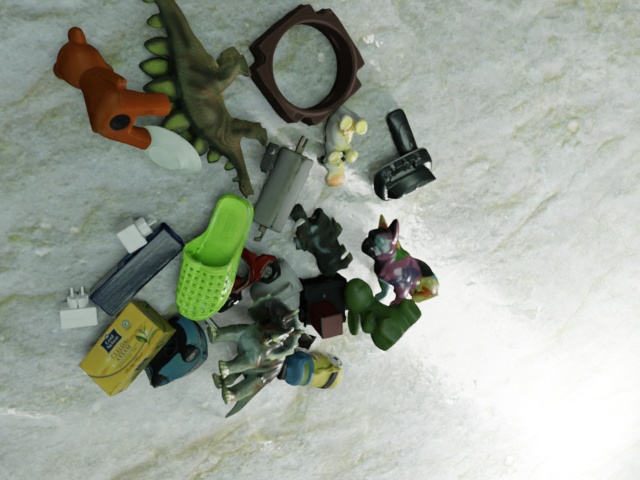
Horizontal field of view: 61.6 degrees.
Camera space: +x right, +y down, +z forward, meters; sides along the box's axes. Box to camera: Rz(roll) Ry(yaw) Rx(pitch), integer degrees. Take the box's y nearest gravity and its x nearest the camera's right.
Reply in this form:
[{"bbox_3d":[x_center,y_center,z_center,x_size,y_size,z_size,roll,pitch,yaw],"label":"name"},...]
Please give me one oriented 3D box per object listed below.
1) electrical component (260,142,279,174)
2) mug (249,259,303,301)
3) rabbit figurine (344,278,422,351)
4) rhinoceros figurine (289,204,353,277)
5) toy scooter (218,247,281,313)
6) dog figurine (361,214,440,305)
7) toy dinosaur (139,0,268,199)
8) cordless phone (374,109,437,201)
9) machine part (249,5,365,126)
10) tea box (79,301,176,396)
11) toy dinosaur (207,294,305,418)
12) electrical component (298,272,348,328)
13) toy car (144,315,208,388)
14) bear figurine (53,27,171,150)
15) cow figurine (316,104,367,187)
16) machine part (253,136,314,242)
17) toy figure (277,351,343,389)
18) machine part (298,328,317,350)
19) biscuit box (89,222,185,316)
[{"bbox_3d":[-0.105,-0.167,1.100,0.021,0.094,0.063,21,95,-6],"label":"electrical component"},{"bbox_3d":[-0.099,0.110,1.183,0.107,0.110,0.080,-34,117,4],"label":"mug"},{"bbox_3d":[0.123,0.158,1.220,0.121,0.159,0.170,-39,79,-28],"label":"rabbit figurine"},{"bbox_3d":[-0.002,-0.004,1.208,0.112,0.073,0.190,-30,117,0],"label":"rhinoceros figurine"},{"bbox_3d":[-0.184,0.062,1.139,0.184,0.075,0.135,-33,94,10],"label":"toy scooter"},{"bbox_3d":[0.192,0.044,1.280,0.191,0.109,0.219,-12,107,-18],"label":"dog figurine"},{"bbox_3d":[-0.229,-0.292,1.007,0.199,0.105,0.470,-22,107,-11],"label":"toy dinosaur"},{"bbox_3d":[0.173,-0.194,1.225,0.147,0.089,0.184,-27,103,-12],"label":"cordless phone"},{"bbox_3d":[-0.026,-0.348,1.082,0.201,0.087,0.201,-42,118,-7],"label":"machine part"},{"bbox_3d":[-0.388,0.217,1.086,0.098,0.068,0.169,39,93,9],"label":"tea box"},{"bbox_3d":[-0.135,0.256,1.163,0.192,0.131,0.404,-14,145,-18],"label":"toy dinosaur"},{"bbox_3d":[0.017,0.139,1.262,0.134,0.058,0.114,-7,110,-20],"label":"electrical component"},{"bbox_3d":[-0.293,0.243,1.143,0.161,0.109,0.102,-49,140,6],"label":"toy car"},{"bbox_3d":[-0.370,-0.262,0.931,0.132,0.196,0.120,-3,139,-52],"label":"bear figurine"},{"bbox_3d":[0.035,-0.203,1.156,0.068,0.098,0.167,1,124,-29],"label":"cow figurine"},{"bbox_3d":[-0.081,-0.106,1.138,0.079,0.079,0.243,22,96,-26],"label":"machine part"},{"bbox_3d":[-0.028,0.311,1.284,0.180,0.082,0.089,5,123,-31],"label":"toy figure"},{"bbox_3d":[-0.070,0.209,1.244,0.138,0.084,0.039,40,58,-36],"label":"machine part"},{"bbox_3d":[-0.365,0.056,1.078,0.202,0.059,0.062,-43,115,-5],"label":"biscuit box"}]
